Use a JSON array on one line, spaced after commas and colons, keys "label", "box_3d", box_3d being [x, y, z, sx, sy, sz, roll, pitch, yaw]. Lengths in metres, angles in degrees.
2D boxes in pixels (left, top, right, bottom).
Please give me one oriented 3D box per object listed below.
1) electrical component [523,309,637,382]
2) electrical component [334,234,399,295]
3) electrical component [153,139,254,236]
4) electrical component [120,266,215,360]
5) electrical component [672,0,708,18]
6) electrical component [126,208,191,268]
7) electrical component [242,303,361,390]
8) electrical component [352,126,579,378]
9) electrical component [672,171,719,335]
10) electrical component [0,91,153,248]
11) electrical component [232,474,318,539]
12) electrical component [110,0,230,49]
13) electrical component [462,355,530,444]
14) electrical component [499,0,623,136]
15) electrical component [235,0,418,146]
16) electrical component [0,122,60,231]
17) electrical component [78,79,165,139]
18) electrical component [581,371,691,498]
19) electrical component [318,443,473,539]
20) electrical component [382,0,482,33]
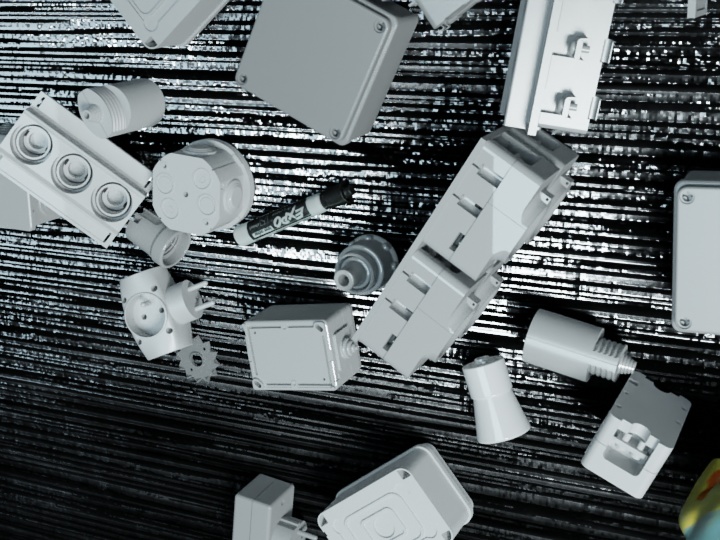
[{"label": "electrical component", "box_3d": [0.170, 0.062, 0.819, 0.081, 0.043, 0.043, 18, 112, 20]}, {"label": "electrical component", "box_3d": [0.000, 0.000, 0.871, 0.048, 0.062, 0.048, 8, 109, 24]}, {"label": "electrical component", "box_3d": [-0.136, -0.070, 0.922, 0.080, 0.051, 0.080, 8, 109, 24]}, {"label": "electrical component", "box_3d": [-0.169, 0.033, 0.973, 0.079, 0.044, 0.077, -20, 89, 17]}, {"label": "electrical component", "box_3d": [0.214, -0.210, 0.716, 0.064, 0.042, 0.081, 7, 108, 28]}, {"label": "electrical component", "box_3d": [-0.181, -0.030, 0.964, 0.046, 0.040, 0.040, 33, 117, 19]}, {"label": "electrical component", "box_3d": [-0.041, 0.063, 0.911, 0.096, 0.061, 0.061, -3, 104, 26]}, {"label": "electrical component", "box_3d": [0.083, -0.015, 0.802, 0.060, 0.105, 0.186, 38, 118, 11]}, {"label": "electrical component", "box_3d": [0.274, -0.011, 0.739, 0.109, 0.056, 0.108, 4, 107, 25]}, {"label": "electrical component", "box_3d": [-0.247, -0.089, 0.940, 0.121, 0.063, 0.078, 37, 98, -12]}, {"label": "electrical component", "box_3d": [-0.074, 0.243, 0.991, 0.076, 0.047, 0.083, 14, 111, 22]}, {"label": "electrical component", "box_3d": [-0.165, -0.246, 0.879, 0.078, 0.057, 0.113, -38, 88, 30]}, {"label": "electrical component", "box_3d": [0.107, 0.101, 0.864, 0.044, 0.044, 0.065, -15, 94, 29]}, {"label": "electrical component", "box_3d": [0.141, -0.160, 0.752, 0.063, 0.078, 0.121, 9, 111, 0]}, {"label": "electrical component", "box_3d": [-0.027, -0.171, 0.835, 0.109, 0.056, 0.108, 32, 117, 14]}, {"label": "electrical component", "box_3d": [-0.331, -0.089, 1.012, 0.100, 0.048, 0.099, 8, 109, 24]}, {"label": "electrical component", "box_3d": [-0.208, -0.137, 0.919, 0.043, 0.081, 0.043, 8, 109, 24]}, {"label": "electrical component", "box_3d": [0.203, 0.123, 0.795, 0.050, 0.089, 0.055, 30, 116, 15]}, {"label": "electrical component", "box_3d": [0.031, 0.208, 0.923, 0.113, 0.057, 0.078, -36, 88, 30]}, {"label": "electrical component", "box_3d": [0.059, -0.214, 0.788, 0.081, 0.042, 0.063, -33, 90, 30]}]
